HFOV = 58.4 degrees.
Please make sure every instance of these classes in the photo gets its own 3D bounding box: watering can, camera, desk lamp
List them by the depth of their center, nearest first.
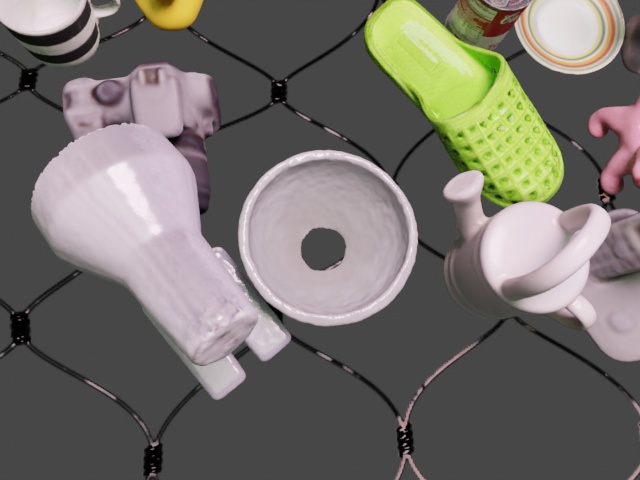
[{"bbox_3d":[-0.113,0.029,0.472,0.118,0.213,0.203,-39,85,-11],"label":"desk lamp"},{"bbox_3d":[0.179,0.013,0.513,0.173,0.194,0.101,24,78,-1],"label":"watering can"},{"bbox_3d":[-0.163,-0.089,0.546,0.143,0.100,0.137,-9,81,-7],"label":"camera"}]

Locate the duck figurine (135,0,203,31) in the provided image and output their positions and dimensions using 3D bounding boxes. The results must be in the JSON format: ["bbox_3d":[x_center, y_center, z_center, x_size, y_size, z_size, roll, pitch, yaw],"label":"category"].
[{"bbox_3d":[-0.162,-0.282,0.589,0.077,0.086,0.104,-7,80,-7],"label":"duck figurine"}]

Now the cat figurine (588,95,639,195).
[{"bbox_3d":[0.345,-0.096,0.588,0.067,0.117,0.128,-9,81,-7],"label":"cat figurine"}]

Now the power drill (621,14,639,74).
[{"bbox_3d":[0.407,-0.242,0.575,0.229,0.208,0.076,11,79,-3],"label":"power drill"}]

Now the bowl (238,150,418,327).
[{"bbox_3d":[0.005,0.002,0.559,0.167,0.074,0.167,1,80,-5],"label":"bowl"}]

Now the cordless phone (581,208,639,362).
[{"bbox_3d":[0.308,0.036,0.526,0.094,0.185,0.147,-32,84,-10],"label":"cordless phone"}]
